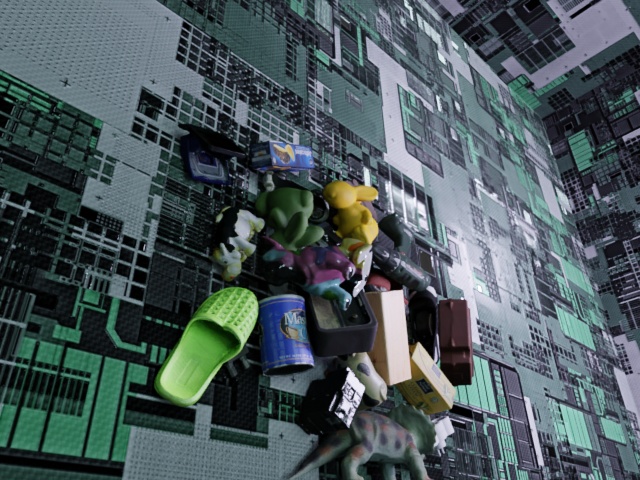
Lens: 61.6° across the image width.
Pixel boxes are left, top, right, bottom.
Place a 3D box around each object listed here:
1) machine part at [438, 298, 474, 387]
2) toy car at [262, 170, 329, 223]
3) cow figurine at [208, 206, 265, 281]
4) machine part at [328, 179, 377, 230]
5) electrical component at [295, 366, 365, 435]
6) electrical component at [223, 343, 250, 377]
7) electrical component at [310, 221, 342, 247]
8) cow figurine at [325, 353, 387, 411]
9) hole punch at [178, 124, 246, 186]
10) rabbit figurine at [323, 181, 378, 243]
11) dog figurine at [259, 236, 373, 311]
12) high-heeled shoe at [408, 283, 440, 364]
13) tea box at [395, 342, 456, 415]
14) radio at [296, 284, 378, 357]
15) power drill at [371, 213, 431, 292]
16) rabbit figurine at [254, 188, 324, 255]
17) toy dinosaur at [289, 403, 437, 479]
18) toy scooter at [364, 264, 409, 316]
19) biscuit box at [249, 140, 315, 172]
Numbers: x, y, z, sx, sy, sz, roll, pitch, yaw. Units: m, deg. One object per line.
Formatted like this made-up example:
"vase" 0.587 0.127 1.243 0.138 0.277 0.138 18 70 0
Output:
"machine part" 0.368 0.276 1.451 0.200 0.087 0.201 70 21 -47
"toy car" -0.059 -0.106 1.321 0.201 0.056 0.073 25 43 -33
"cow figurine" -0.183 0.002 1.102 0.098 0.068 0.167 36 40 -19
"machine part" 0.083 -0.083 1.467 0.179 0.056 0.179 25 50 -35
"electrical component" 0.024 0.320 1.086 0.058 0.115 0.134 51 38 -17
"electrical component" -0.169 0.208 1.018 0.063 0.021 0.094 -19 81 -51
"electrical component" -0.003 -0.004 1.300 0.119 0.074 0.048 38 35 20
"cow figurine" 0.079 0.276 1.167 0.194 0.127 0.085 58 34 -7
"hole punch" -0.239 -0.184 1.162 0.142 0.092 0.116 5 33 -44
"rabbit figurine" 0.078 -0.076 1.327 0.162 0.122 0.173 -43 108 -33
"dog figurine" -0.019 0.047 1.117 0.219 0.108 0.191 17 33 19
"high-heeled shoe" 0.274 0.215 1.439 0.145 0.086 0.248 -31 108 -70
"tea box" 0.248 0.347 1.334 0.169 0.098 0.068 52 38 -8
"radio" 0.031 0.141 1.141 0.131 0.073 0.230 -1 34 -14
"power drill" 0.201 0.021 1.417 0.232 0.086 0.207 38 27 -26
"rabbit figurine" -0.067 -0.021 1.201 0.121 0.159 0.170 35 58 -42
"toy dinosaur" 0.109 0.424 1.121 0.404 0.131 0.192 24 38 -31
"toy scooter" 0.169 0.118 1.416 0.183 0.075 0.135 31 46 -36
"biscuit box" -0.088 -0.201 1.312 0.202 0.063 0.059 -11 92 -61
